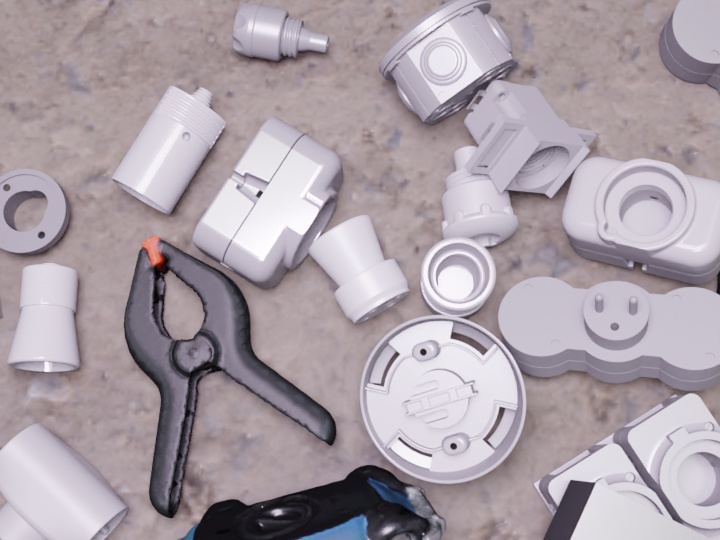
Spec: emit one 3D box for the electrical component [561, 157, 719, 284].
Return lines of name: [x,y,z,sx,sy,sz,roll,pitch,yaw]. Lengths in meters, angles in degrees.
electrical component: [0.174,-0.031,0.652,0.095,0.059,0.053,15,81,21]

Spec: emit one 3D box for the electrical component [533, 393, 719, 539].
electrical component: [0.200,0.178,0.626,0.105,0.060,0.186,-32,80,-3]

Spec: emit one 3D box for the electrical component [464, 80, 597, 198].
electrical component: [0.101,-0.083,0.670,0.081,0.042,0.063,2,46,-38]

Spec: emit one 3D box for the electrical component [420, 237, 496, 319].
electrical component: [0.059,0.007,0.664,0.045,0.055,0.045,0,80,2]

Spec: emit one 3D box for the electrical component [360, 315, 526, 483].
electrical component: [0.050,0.076,0.644,0.099,0.064,0.099,0,90,9]

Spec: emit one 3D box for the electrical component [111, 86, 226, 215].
electrical component: [-0.120,-0.081,0.692,0.043,0.043,0.081,30,82,7]

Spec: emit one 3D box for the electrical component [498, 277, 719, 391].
electrical component: [0.151,0.031,0.632,0.138,0.073,0.052,4,66,15]

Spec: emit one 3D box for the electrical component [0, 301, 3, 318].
electrical component: [-0.281,-0.062,0.663,0.060,0.105,0.186,-11,80,0]

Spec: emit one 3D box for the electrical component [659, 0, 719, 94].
electrical component: [0.259,-0.131,0.671,0.138,0.073,0.052,32,83,7]

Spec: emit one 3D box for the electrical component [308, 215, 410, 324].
electrical component: [0.000,0.000,0.672,0.045,0.045,0.055,-30,81,-3]

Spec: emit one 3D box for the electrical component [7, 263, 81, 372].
electrical component: [-0.197,0.029,0.678,0.044,0.044,0.065,-1,75,2]

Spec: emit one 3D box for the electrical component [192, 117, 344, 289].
electrical component: [-0.053,-0.039,0.677,0.059,0.053,0.095,31,83,7]

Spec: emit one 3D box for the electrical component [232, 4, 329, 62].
electrical component: [-0.051,-0.154,0.707,0.061,0.035,0.035,11,81,2]

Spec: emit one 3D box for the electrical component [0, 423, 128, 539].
electrical component: [-0.196,0.148,0.655,0.077,0.043,0.079,41,84,8]

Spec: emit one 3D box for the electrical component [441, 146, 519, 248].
electrical component: [0.073,-0.047,0.679,0.048,0.048,0.062,-8,70,1]

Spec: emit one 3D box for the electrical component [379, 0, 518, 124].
electrical component: [0.056,-0.132,0.676,0.080,0.080,0.051,-33,86,-4]
